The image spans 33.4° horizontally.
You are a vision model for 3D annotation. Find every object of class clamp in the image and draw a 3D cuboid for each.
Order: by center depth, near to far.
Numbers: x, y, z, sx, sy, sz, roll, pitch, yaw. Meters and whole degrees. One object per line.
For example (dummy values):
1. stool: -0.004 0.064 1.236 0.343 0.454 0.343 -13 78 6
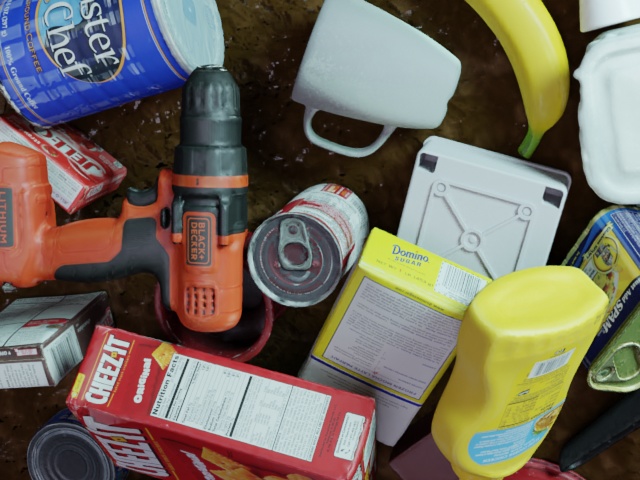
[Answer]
1. clamp: 0.260 0.113 0.734 0.165 0.036 0.210 33 116 42

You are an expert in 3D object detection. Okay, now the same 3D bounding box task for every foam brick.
1. foam brick: 0.100 0.160 0.821 0.078 0.053 0.051 -40 92 22

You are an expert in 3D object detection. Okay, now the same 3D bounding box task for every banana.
1. banana: 0.118 -0.152 0.736 0.070 0.037 0.198 -30 96 21

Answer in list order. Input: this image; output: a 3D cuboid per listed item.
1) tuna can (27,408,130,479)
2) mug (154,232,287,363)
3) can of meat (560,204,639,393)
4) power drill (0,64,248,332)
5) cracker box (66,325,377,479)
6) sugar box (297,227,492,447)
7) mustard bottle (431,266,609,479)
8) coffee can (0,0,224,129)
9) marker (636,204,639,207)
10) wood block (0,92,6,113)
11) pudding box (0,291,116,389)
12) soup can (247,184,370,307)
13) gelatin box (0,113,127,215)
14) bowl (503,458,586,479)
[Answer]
1. tuna can: -0.209 0.190 0.925 0.086 0.033 0.086 4 106 14
2. mug: -0.075 0.050 0.822 0.093 0.081 0.117 36 111 3
3. can of meat: 0.206 0.039 0.727 0.057 0.084 0.102 7 129 -27
4. power drill: -0.141 -0.030 0.751 0.188 0.057 0.184 3 96 15
5. cracker box: -0.066 0.150 0.808 0.214 0.072 0.164 13 153 10
6. sugar box: 0.047 0.075 0.776 0.093 0.048 0.176 25 139 -1
7. mustard bottle: 0.124 0.106 0.720 0.058 0.096 0.192 50 144 37
8. coffee can: -0.155 -0.148 0.777 0.140 0.102 0.103 -14 101 18
9. marker: 0.254 0.011 0.755 0.020 0.020 0.121 -28 97 20
10. wood block: -0.321 -0.125 0.774 0.090 0.206 0.091 9 107 13
11. pudding box: -0.229 0.080 0.857 0.090 0.113 0.039 -7 106 18
12. soup can: -0.005 0.001 0.778 0.068 0.102 0.068 4 106 14
13. gelatin box: -0.203 -0.065 0.830 0.089 0.073 0.030 38 110 3
14. bowl: 0.156 0.253 0.831 0.162 0.055 0.162 4 107 15
